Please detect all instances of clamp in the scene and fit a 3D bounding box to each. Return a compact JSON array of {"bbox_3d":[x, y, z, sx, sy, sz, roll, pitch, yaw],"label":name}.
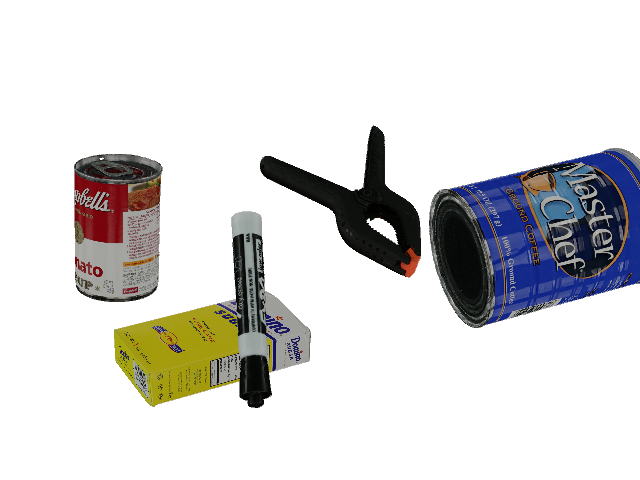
[{"bbox_3d":[0.037,-0.041,1.188,0.164,0.210,0.036,-13,-37,-23],"label":"clamp"}]

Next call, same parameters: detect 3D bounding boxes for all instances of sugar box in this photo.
[{"bbox_3d":[-0.107,0.105,1.069,0.176,0.048,0.093,-16,33,-27],"label":"sugar box"}]

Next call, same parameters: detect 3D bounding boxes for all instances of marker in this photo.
[{"bbox_3d":[-0.041,0.040,0.638,0.020,0.121,0.020,-4,-24,-2],"label":"marker"}]

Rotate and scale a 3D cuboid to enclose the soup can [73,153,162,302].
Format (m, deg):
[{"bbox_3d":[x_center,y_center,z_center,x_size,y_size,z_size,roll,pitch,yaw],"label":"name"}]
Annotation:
[{"bbox_3d":[-0.161,-0.011,0.846,0.068,0.102,0.068,4,21,-2],"label":"soup can"}]

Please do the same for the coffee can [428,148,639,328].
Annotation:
[{"bbox_3d":[0.163,-0.003,0.775,0.140,0.103,0.103,-14,3,-14],"label":"coffee can"}]
